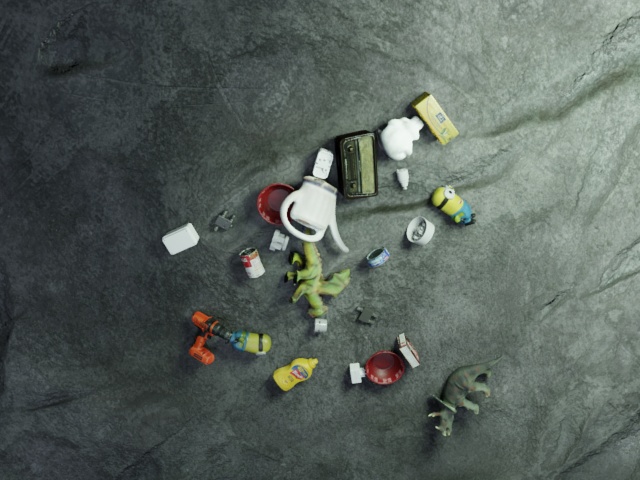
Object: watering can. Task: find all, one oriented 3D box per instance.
[{"bbox_3d":[0.006,-0.093,1.845,0.344,0.104,0.226,25,82,-38],"label":"watering can"}]

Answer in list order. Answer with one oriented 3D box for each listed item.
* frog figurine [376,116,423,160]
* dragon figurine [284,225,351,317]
[{"bbox_3d":[0.281,-0.352,1.761,0.158,0.123,0.137,-23,91,21],"label":"frog figurine"},{"bbox_3d":[0.002,0.127,1.968,0.242,0.124,0.404,8,112,-22],"label":"dragon figurine"}]
